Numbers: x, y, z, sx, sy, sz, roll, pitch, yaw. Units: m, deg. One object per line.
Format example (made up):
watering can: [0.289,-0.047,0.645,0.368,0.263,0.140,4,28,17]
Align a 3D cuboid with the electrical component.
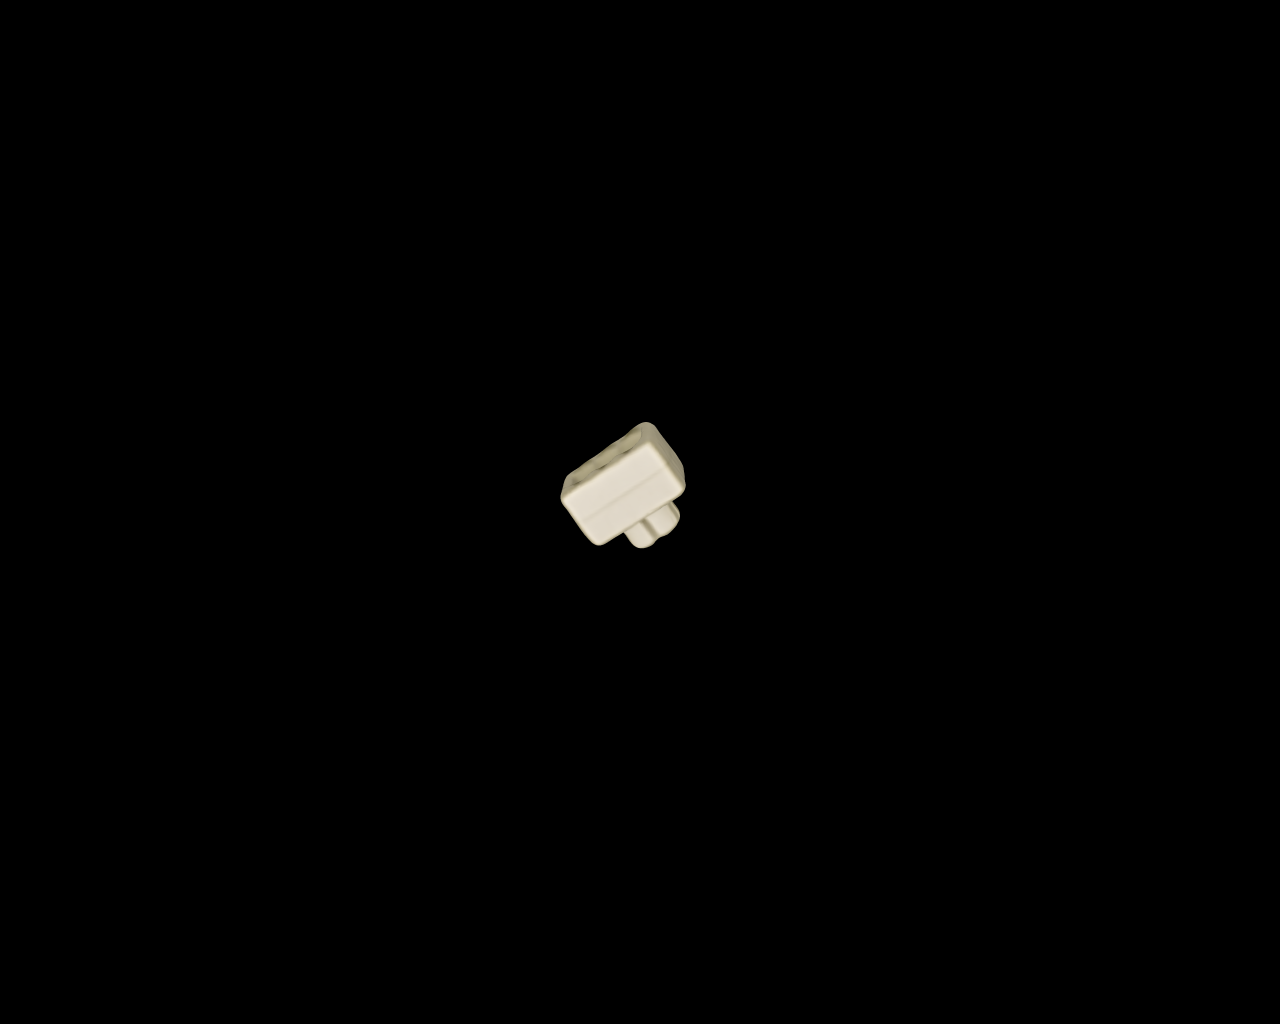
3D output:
electrical component: [0.001,-0.003,0.650,0.065,0.076,0.047,-33,16,11]
